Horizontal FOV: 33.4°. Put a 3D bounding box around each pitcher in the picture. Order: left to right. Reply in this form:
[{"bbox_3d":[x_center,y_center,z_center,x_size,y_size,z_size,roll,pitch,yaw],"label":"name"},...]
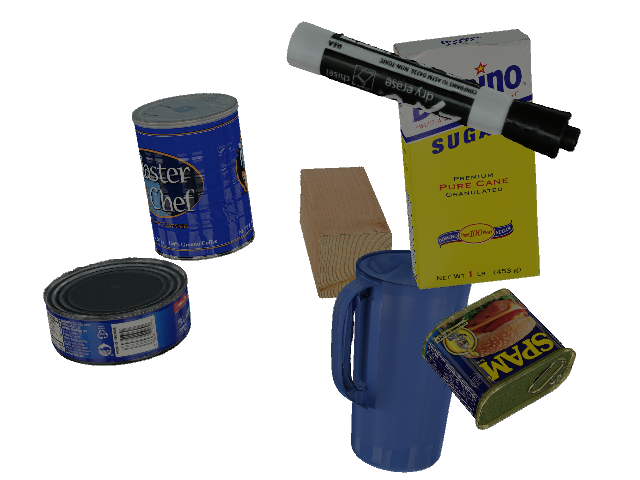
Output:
[{"bbox_3d":[0.089,0.140,1.231,0.149,0.243,0.145,6,16,6],"label":"pitcher"}]

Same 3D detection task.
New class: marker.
[{"bbox_3d":[0.044,-0.060,0.426,0.121,0.020,0.020,21,5,13],"label":"marker"}]

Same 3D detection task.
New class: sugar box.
[{"bbox_3d":[0.106,-0.057,0.767,0.093,0.176,0.048,-7,22,0],"label":"sugar box"}]

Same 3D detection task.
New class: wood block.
[{"bbox_3d":[0.029,-0.015,1.391,0.090,0.090,0.206,-2,27,-7],"label":"wood block"}]

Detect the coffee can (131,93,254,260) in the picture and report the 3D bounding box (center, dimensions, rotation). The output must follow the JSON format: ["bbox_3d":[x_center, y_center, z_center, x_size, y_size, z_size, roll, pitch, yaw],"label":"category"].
[{"bbox_3d":[-0.123,-0.064,1.050,0.103,0.140,0.103,-6,21,2],"label":"coffee can"}]

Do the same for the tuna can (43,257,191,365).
[{"bbox_3d":[-0.121,0.042,0.644,0.086,0.034,0.086,-3,22,1],"label":"tuna can"}]

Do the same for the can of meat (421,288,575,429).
[{"bbox_3d":[0.149,0.098,0.907,0.102,0.057,0.084,-25,53,-22],"label":"can of meat"}]
